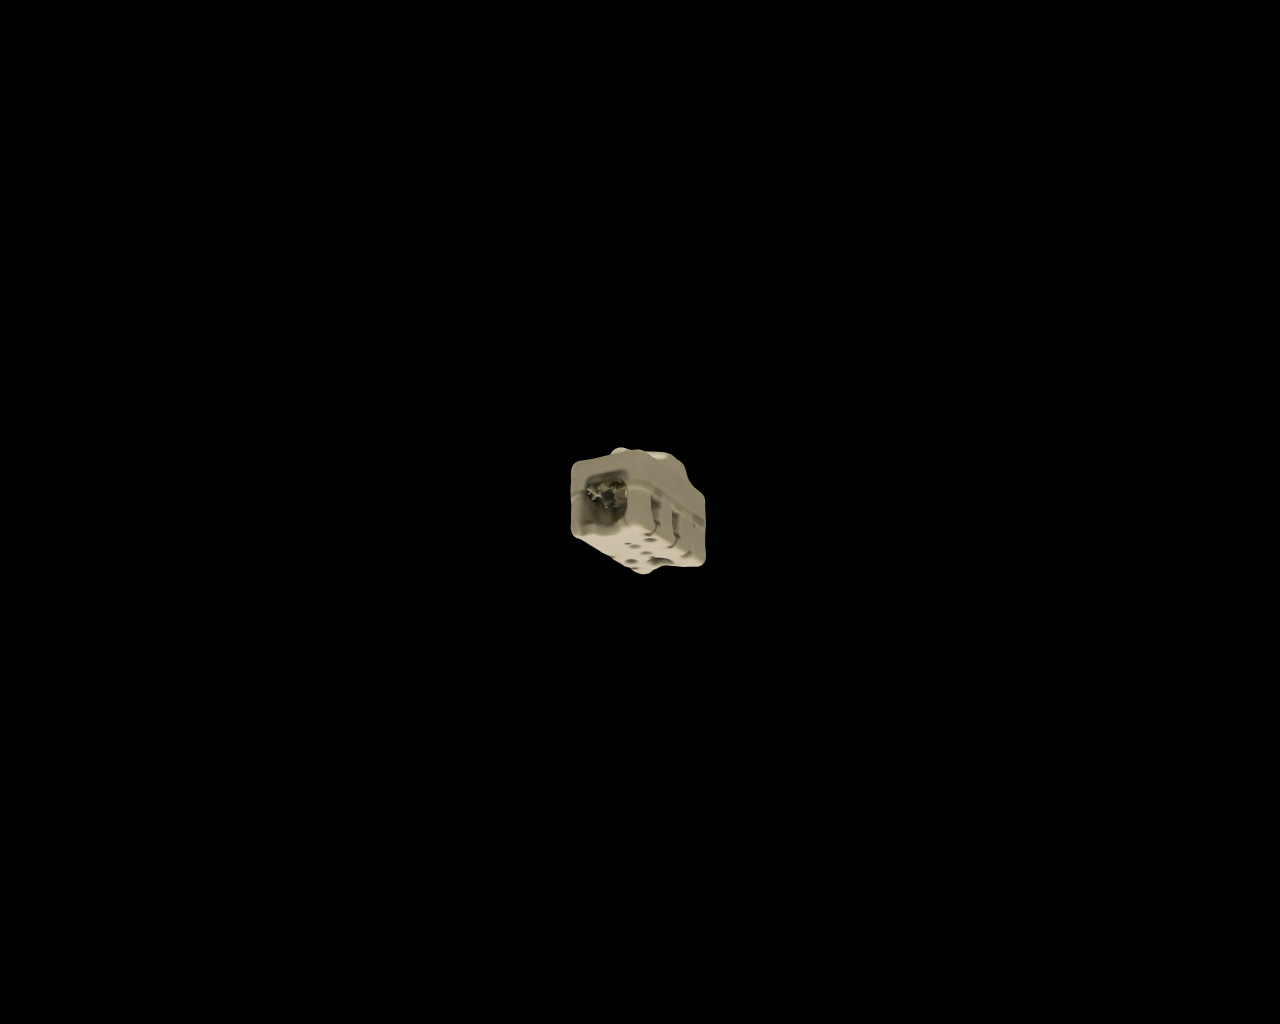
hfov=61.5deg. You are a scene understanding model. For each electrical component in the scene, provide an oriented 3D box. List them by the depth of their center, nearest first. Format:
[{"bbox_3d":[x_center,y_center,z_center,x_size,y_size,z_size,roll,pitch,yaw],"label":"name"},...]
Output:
[{"bbox_3d":[0.001,-0.003,0.650,0.050,0.056,0.089,-10,-23,26],"label":"electrical component"}]
